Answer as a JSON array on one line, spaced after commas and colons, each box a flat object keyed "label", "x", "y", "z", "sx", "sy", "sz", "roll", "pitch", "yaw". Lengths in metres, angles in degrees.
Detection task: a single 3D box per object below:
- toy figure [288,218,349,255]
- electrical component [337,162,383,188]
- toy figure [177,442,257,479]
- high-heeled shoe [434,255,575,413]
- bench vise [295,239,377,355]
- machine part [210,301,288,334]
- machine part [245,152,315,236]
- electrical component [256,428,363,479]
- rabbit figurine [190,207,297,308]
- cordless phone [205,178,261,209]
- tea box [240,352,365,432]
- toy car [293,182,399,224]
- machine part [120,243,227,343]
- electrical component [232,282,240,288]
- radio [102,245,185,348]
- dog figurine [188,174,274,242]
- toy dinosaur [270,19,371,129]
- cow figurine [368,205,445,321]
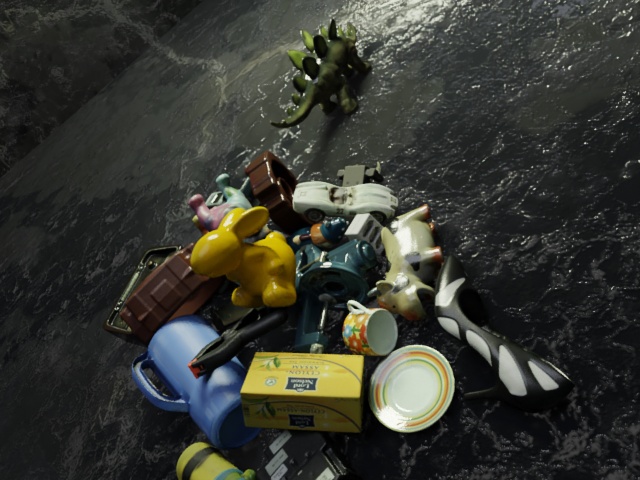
[{"label": "toy figure", "x": -0.001, "y": -0.005, "z": 1.026, "sx": 0.064, "sy": 0.057, "sz": 0.154, "roll": -34, "pitch": 10, "yaw": -38}, {"label": "electrical component", "x": 0.084, "y": -0.125, "z": 1.106, "sx": 0.102, "sy": 0.045, "sz": 0.078, "roll": -4, "pitch": 80, "yaw": 38}, {"label": "toy figure", "x": -0.143, "y": 0.365, "z": 0.795, "sx": 0.082, "sy": 0.089, "sz": 0.180, "roll": -18, "pitch": 20, "yaw": -37}, {"label": "high-heeled shoe", "x": 0.242, "y": 0.110, "z": 0.728, "sx": 0.145, "sy": 0.086, "sz": 0.249, "roll": -26, "pitch": 54, "yaw": 34}, {"label": "bench vise", "x": -0.006, "y": 0.099, "z": 0.914, "sx": 0.224, "sy": 0.128, "sz": 0.241, "roll": -18, "pitch": 41, "yaw": 29}, {"label": "machine part", "x": -0.136, "y": 0.129, "z": 1.015, "sx": 0.139, "sy": 0.039, "sz": 0.084, "roll": -20, "pitch": 46, "yaw": -18}, {"label": "machine part", "x": -0.080, "y": -0.093, "z": 1.104, "sx": 0.056, "sy": 0.179, "sz": 0.179, "roll": -32, "pitch": 41, "yaw": 15}, {"label": "electrical component", "x": -0.022, "y": 0.327, "z": 0.763, "sx": 0.115, "sy": 0.058, "sz": 0.134, "roll": -43, "pitch": 40, "yaw": -6}, {"label": "rabbit figurine", "x": -0.121, "y": 0.026, "z": 0.856, "sx": 0.122, "sy": 0.173, "sz": 0.162, "roll": 4, "pitch": 81, "yaw": 50}, {"label": "cordless phone", "x": -0.192, "y": -0.120, "z": 1.284, "sx": 0.184, "sy": 0.088, "sz": 0.146, "roll": 2, "pitch": 56, "yaw": 44}, {"label": "tea box", "x": -0.021, "y": 0.219, "z": 0.785, "sx": 0.170, "sy": 0.068, "sz": 0.098, "roll": 0, "pitch": 24, "yaw": 6}, {"label": "toy car", "x": 0.049, "y": -0.073, "z": 1.026, "sx": 0.202, "sy": 0.056, "sz": 0.073, "roll": 2, "pitch": 45, "yaw": 4}, {"label": "machine part", "x": -0.279, "y": 0.101, "z": 1.057, "sx": 0.087, "sy": 0.201, "sz": 0.201, "roll": 44, "pitch": 88, "yaw": 6}, {"label": "electrical component", "x": -0.148, "y": 0.088, "z": 1.085, "sx": 0.119, "sy": 0.047, "sz": 0.075, "roll": -49, "pitch": 40, "yaw": -13}, {"label": "radio", "x": -0.382, "y": 0.122, "z": 1.214, "sx": 0.131, "sy": 0.073, "sz": 0.229, "roll": -1, "pitch": 53, "yaw": 37}, {"label": "dog figurine", "x": -0.161, "y": -0.014, "z": 1.088, "sx": 0.108, "sy": 0.191, "sz": 0.219, "roll": -36, "pitch": 64, "yaw": -21}, {"label": "toy dinosaur", "x": 0.006, "y": -0.394, "z": 1.289, "sx": 0.105, "sy": 0.198, "sz": 0.471, "roll": -8, "pitch": 48, "yaw": 37}, {"label": "cow figurine", "x": 0.141, "y": 0.043, "z": 0.876, "sx": 0.127, "sy": 0.085, "sz": 0.195, "roll": -18, "pitch": 47, "yaw": 16}]
